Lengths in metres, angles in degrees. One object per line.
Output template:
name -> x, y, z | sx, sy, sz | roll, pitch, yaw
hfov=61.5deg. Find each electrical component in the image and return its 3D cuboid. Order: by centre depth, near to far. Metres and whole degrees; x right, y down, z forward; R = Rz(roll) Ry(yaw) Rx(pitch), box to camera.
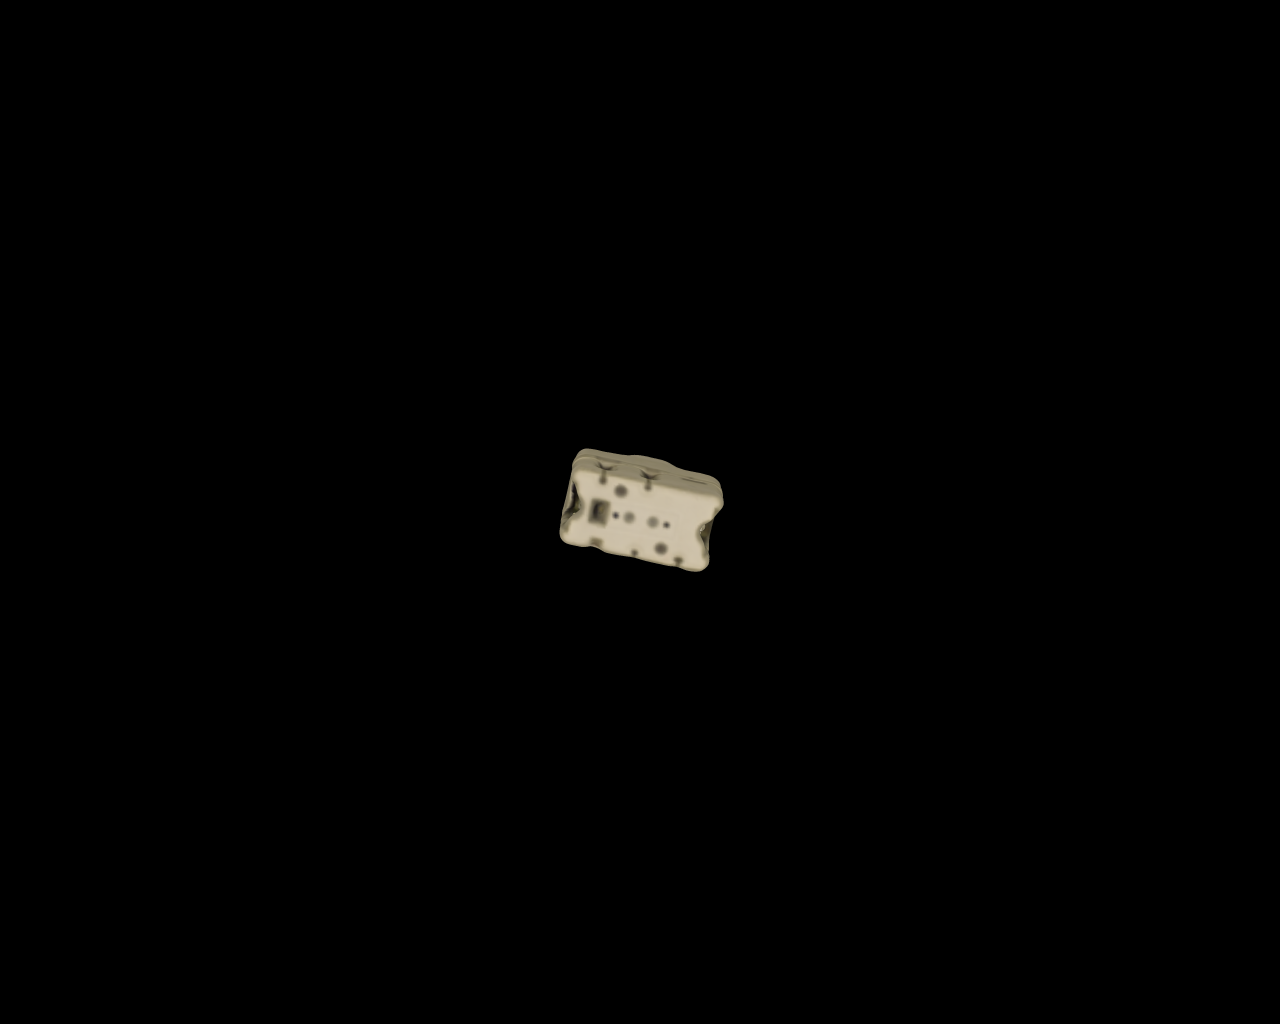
electrical component -> 0.001, -0.003, 0.650 | 0.089, 0.050, 0.056 | 13, 16, -4
